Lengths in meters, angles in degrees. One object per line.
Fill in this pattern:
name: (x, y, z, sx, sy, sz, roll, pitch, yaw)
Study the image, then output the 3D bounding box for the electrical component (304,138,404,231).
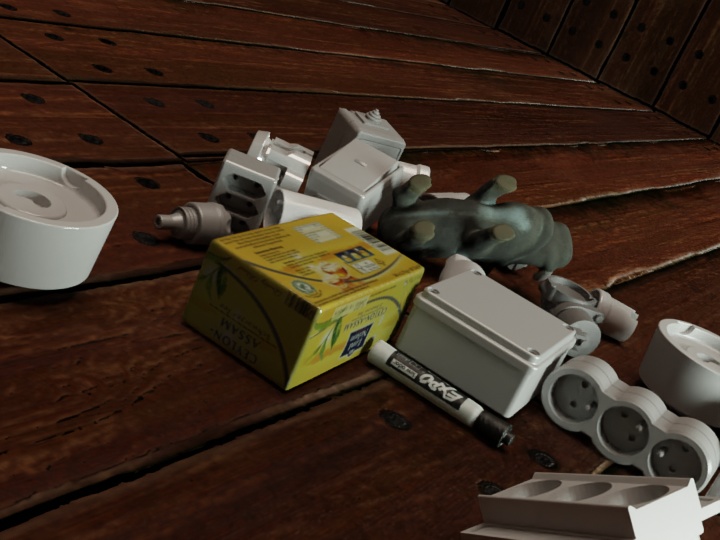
electrical component: (-0.010, -0.076, 1.018, 0.062, 0.061, 0.096, 31, 39, 17)

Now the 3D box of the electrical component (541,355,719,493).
electrical component: (0.213, 0.115, 0.830, 0.138, 0.052, 0.074, 33, 22, 21)

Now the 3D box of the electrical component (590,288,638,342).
electrical component: (0.244, 0.045, 1.054, 0.046, 0.040, 0.040, 26, 20, -12)

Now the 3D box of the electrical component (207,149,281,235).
electrical component: (-0.100, -0.066, 0.912, 0.047, 0.065, 0.076, 21, 20, -7)

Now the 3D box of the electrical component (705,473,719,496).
electrical component: (0.355, 0.162, 0.861, 0.105, 0.060, 0.186, 32, 22, 21)

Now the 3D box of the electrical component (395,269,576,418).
electrical component: (0.101, 0.055, 0.850, 0.109, 0.056, 0.109, 32, 22, 19)

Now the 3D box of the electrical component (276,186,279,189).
electrical component: (-0.102, -0.076, 0.977, 0.061, 0.035, 0.035, 34, 23, 30)

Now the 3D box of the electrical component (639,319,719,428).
electrical component: (0.301, 0.098, 0.957, 0.108, 0.060, 0.108, 21, 21, -8)

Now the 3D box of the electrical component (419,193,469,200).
electrical component: (0.092, -0.060, 1.138, 0.043, 0.043, 0.081, 36, 23, 28)

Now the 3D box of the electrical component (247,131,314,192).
electrical component: (-0.081, -0.097, 1.019, 0.057, 0.058, 0.078, 25, 20, -7)

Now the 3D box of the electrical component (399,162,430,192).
electrical component: (0.051, -0.102, 1.202, 0.046, 0.040, 0.040, 14, 22, -8)

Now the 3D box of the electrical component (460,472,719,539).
electrical component: (0.121, 0.144, 0.561, 0.079, 0.063, 0.121, -14, -1, -30)

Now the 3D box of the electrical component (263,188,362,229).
electrical component: (-0.036, -0.034, 0.933, 0.077, 0.043, 0.079, 13, 23, -27)

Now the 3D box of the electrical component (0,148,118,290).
electrical component: (-0.218, -0.028, 0.696, 0.108, 0.060, 0.108, 21, 21, -8)

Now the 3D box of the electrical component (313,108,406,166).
electrical component: (0.001, -0.118, 1.105, 0.062, 0.096, 0.061, 10, 29, -34)

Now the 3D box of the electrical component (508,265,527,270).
electrical component: (0.156, -0.025, 1.116, 0.083, 0.047, 0.076, 6, 27, -40)

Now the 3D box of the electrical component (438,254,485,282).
electrical component: (0.091, 0.014, 0.955, 0.043, 0.043, 0.081, 24, 20, 0)

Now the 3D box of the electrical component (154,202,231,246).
electrical component: (-0.134, -0.037, 0.848, 0.061, 0.035, 0.035, 0, 31, -44)
